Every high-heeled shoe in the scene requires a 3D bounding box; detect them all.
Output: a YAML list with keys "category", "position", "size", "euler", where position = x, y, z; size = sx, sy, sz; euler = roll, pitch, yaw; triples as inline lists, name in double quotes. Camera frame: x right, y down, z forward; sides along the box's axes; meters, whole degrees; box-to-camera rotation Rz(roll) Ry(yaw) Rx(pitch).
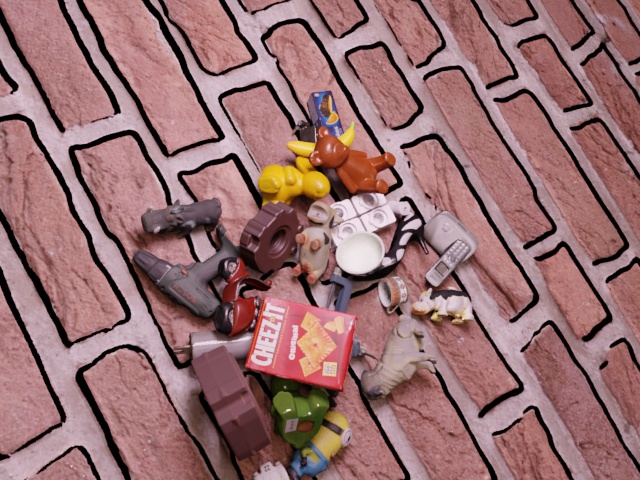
- category: "high-heeled shoe"
  position: [0.176, 0.010, 1.420]
  size: [0.249, 0.086, 0.145]
  euler: [-20, 67, -17]

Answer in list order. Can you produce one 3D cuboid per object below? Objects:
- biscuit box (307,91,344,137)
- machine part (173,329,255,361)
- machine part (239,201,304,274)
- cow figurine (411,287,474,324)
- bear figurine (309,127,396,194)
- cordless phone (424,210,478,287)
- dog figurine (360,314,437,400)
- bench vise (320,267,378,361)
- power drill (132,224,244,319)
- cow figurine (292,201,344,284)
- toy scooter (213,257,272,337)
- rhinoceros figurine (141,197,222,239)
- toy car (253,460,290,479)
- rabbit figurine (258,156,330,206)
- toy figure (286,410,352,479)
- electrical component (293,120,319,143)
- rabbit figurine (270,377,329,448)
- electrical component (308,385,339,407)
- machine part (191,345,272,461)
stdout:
- category: "biscuit box"
  position: [0.023, -0.303, 1.467]
  size: [0.063, 0.059, 0.202]
  euler: [-12, 78, -19]
- category: "machine part"
  position: [-0.211, 0.242, 1.234]
  size: [0.243, 0.079, 0.079]
  euler: [-4, 76, -18]
- category: "machine part"
  position: [-0.114, -0.004, 1.285]
  size: [0.056, 0.179, 0.179]
  euler: [27, 64, 29]
- category: "cow figurine"
  position: [0.320, 0.163, 1.417]
  size: [0.167, 0.068, 0.098]
  euler: [12, 66, -16]
- category: "bear figurine"
  position: [0.077, -0.200, 1.344]
  size: [0.195, 0.132, 0.120]
  euler: [36, 64, -37]
- category: "cordless phone"
  position: [0.321, 0.026, 1.451]
  size: [0.146, 0.089, 0.184]
  euler: [45, 72, -1]
- category: "dog figurine"
  position: [0.171, 0.288, 1.331]
  size: [0.191, 0.121, 0.172]
  euler: [-20, 47, -4]
- category: "bench vise"
  position: [0.035, 0.189, 1.302]
  size: [0.223, 0.129, 0.240]
  euler: [20, 74, -13]
- category: "power drill"
  position: [-0.290, 0.054, 1.263]
  size: [0.232, 0.086, 0.207]
  euler: [47, 64, -1]
- category: "cow figurine"
  position: [-0.003, -0.004, 1.322]
  size: [0.086, 0.194, 0.127]
  euler: [18, 28, 23]
- category: "toy scooter"
  position: [-0.170, 0.132, 1.228]
  size: [0.135, 0.075, 0.184]
  euler: [13, 71, -36]
- category: "rhinoceros figurine"
  position: [-0.323, -0.051, 1.267]
  size: [0.190, 0.112, 0.073]
  euler: [-13, 81, -27]
- category: "toy car"
  position: [-0.085, 0.589, 1.182]
  size: [0.073, 0.056, 0.201]
  euler: [-19, 81, -20]
- category: "rabbit figurine"
  position: [-0.055, -0.136, 1.356]
  size: [0.173, 0.121, 0.162]
  euler: [1, 32, 15]
- category: "toy figure"
  position: [-0.003, 0.472, 1.228]
  size: [0.180, 0.082, 0.089]
  euler: [-38, 90, -20]
- category: "electrical component"
  position: [-0.035, -0.269, 1.437]
  size: [0.045, 0.078, 0.102]
  euler: [3, 86, -43]
- category: "rabbit figurine"
  position: [-0.058, 0.368, 1.214]
  size: [0.121, 0.170, 0.158]
  euler: [-10, 121, -17]
- category: "electrical component"
  position: [0.013, 0.341, 1.266]
  size: [0.119, 0.075, 0.048]
  euler: [58, 44, -31]
- category: "machine part"
  position: [-0.184, 0.337, 1.129]
  size: [0.087, 0.201, 0.201]
  euler: [-27, 128, -14]
